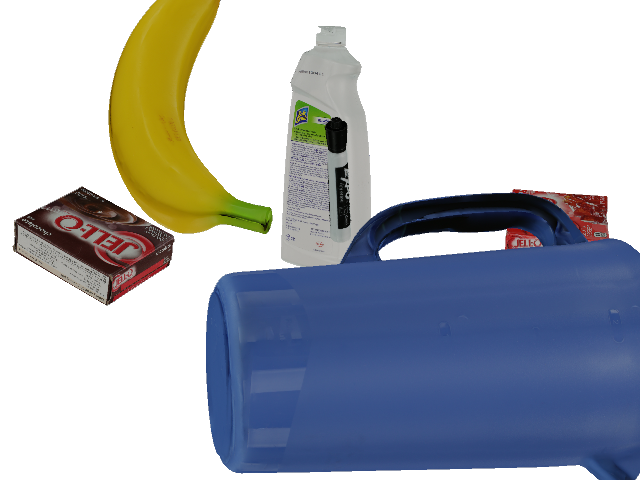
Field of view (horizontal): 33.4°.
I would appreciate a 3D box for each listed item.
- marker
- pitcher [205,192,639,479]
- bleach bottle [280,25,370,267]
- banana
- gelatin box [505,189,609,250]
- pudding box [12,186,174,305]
[{"bbox_3d":[0.015,-0.051,0.911,0.020,0.121,0.020,-2,37,1],"label":"marker"},{"bbox_3d":[0.060,0.059,0.605,0.242,0.145,0.149,-1,17,-13],"label":"pitcher"},{"bbox_3d":[0.012,-0.096,1.118,0.103,0.251,0.067,12,16,34],"label":"bleach bottle"},{"bbox_3d":[-0.073,-0.069,0.541,0.069,0.198,0.037,-5,-40,-12],"label":"banana"},{"bbox_3d":[0.177,-0.009,0.798,0.073,0.030,0.089,5,25,13],"label":"gelatin box"},{"bbox_3d":[-0.202,0.003,0.952,0.114,0.039,0.089,25,33,20],"label":"pudding box"}]
